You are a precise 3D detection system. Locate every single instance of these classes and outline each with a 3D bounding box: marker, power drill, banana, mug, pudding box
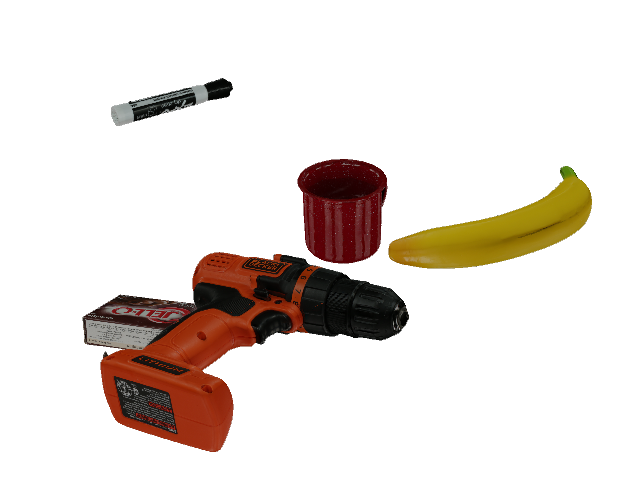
[{"bbox_3d":[-0.138,-0.131,1.004,0.120,0.020,0.020,-19,9,-26],"label":"marker"},{"bbox_3d":[-0.051,0.074,0.775,0.185,0.057,0.187,8,30,31],"label":"power drill"},{"bbox_3d":[0.150,-0.011,0.847,0.197,0.037,0.070,-21,22,-27],"label":"banana"},{"bbox_3d":[0.031,-0.034,1.135,0.093,0.081,0.117,21,39,32],"label":"mug"},{"bbox_3d":[-0.208,0.098,1.253,0.114,0.039,0.090,3,14,18],"label":"pudding box"}]
